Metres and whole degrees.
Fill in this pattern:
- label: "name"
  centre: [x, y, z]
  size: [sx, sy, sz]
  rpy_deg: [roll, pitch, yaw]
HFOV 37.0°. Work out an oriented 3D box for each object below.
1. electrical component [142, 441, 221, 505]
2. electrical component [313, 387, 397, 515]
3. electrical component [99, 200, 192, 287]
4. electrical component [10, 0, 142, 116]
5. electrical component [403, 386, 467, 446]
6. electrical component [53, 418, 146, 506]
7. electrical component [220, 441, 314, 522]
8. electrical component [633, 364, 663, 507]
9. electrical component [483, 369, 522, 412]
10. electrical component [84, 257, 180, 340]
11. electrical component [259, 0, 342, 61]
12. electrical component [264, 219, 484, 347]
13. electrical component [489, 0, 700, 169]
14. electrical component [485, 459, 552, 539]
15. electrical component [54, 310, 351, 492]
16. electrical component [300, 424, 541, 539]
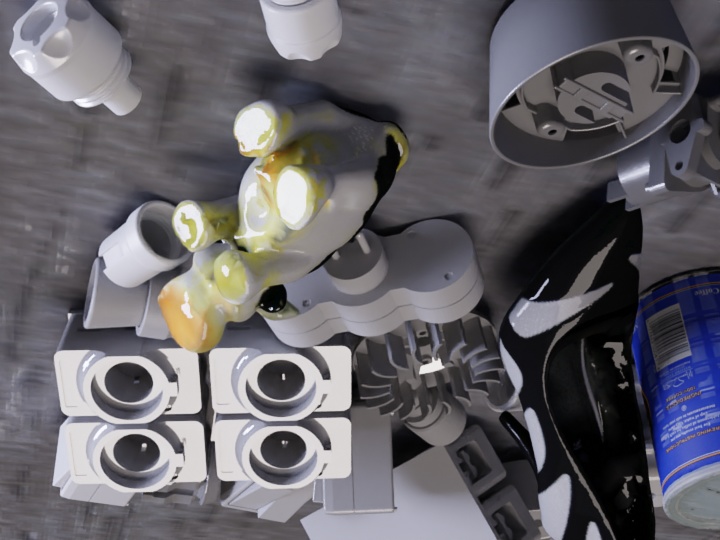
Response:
- label: "electrical component"
  centre: [-0.141, 0.156, 0.857]
  size: [0.057, 0.058, 0.078]
  rpy_deg: [9, 143, -12]
- label: "electrical component"
  centre: [-0.006, 0.132, 0.804]
  size: [0.061, 0.096, 0.061]
  rpy_deg: [-2, 175, -1]
- label: "electrical component"
  centre: [-0.126, -0.014, 0.628]
  size: [0.040, 0.040, 0.046]
  rpy_deg: [26, 142, -35]
- label: "electrical component"
  centre: [-0.128, -0.097, 0.503]
  size: [0.043, 0.043, 0.062]
  rpy_deg: [-19, 143, 23]
- label: "electrical component"
  centre: [0.048, 0.102, 0.806]
  size: [0.040, 0.040, 0.078]
  rpy_deg: [-21, 142, 24]
- label: "electrical component"
  centre: [-0.190, 0.130, 0.811]
  size: [0.061, 0.061, 0.096]
  rpy_deg: [14, 143, -22]
- label: "electrical component"
  centre: [-0.071, 0.163, 0.867]
  size: [0.062, 0.061, 0.096]
  rpy_deg: [17, 141, -26]
- label: "electrical component"
  centre: [0.203, 0.119, 0.792]
  size: [0.054, 0.095, 0.059]
  rpy_deg: [-4, 145, 1]
- label: "electrical component"
  centre: [0.129, 0.086, 0.789]
  size: [0.065, 0.044, 0.044]
  rpy_deg: [14, 142, -30]
- label: "electrical component"
  centre: [-0.140, 0.018, 0.668]
  size: [0.055, 0.045, 0.045]
  rpy_deg: [10, 143, -19]
- label: "electrical component"
  centre: [-0.029, -0.124, 0.478]
  size: [0.035, 0.035, 0.061]
  rpy_deg: [-7, 142, 6]
- label: "electrical component"
  centre: [0.000, 0.000, 0.643]
  size: [0.138, 0.052, 0.073]
  rpy_deg: [-11, 145, 12]
- label: "electrical component"
  centre: [0.108, -0.091, 0.509]
  size: [0.099, 0.064, 0.099]
  rpy_deg: [-2, 145, -1]
- label: "electrical component"
  centre: [0.146, 0.201, 0.938]
  size: [0.108, 0.060, 0.108]
  rpy_deg: [-2, 145, -1]
- label: "electrical component"
  centre: [-0.100, 0.086, 0.717]
  size: [0.186, 0.060, 0.105]
  rpy_deg: [-1, 117, -2]
- label: "electrical component"
  centre: [0.049, 0.214, 0.897]
  size: [0.186, 0.105, 0.060]
  rpy_deg: [-37, 169, 39]
